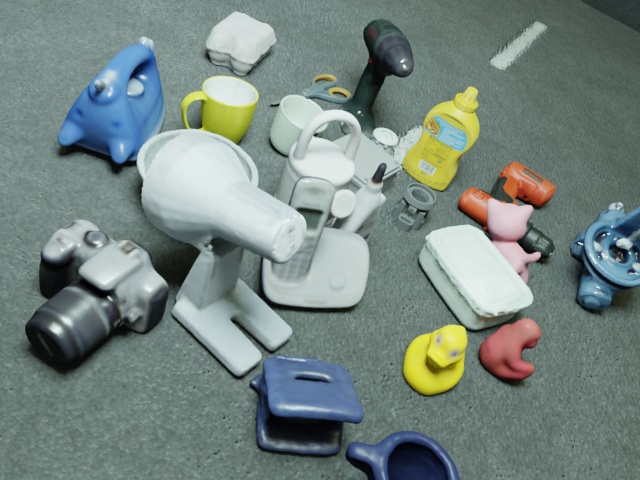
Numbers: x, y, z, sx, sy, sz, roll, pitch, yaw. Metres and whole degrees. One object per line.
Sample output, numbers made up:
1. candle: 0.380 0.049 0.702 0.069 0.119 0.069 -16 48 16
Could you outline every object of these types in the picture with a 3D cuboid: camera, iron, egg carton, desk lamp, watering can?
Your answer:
1. camera: -0.257 0.056 0.624 0.143 0.101 0.137 32 43 8
2. iron: -0.289 -0.232 0.862 0.119 0.141 0.258 18 43 -7
3. egg carton: -0.155 -0.389 1.129 0.107 0.069 0.150 25 43 0
4. desk lamp: -0.104 0.010 0.654 0.203 0.213 0.118 40 45 16
5. watering can: 0.004 -0.098 0.823 0.101 0.194 0.172 -23 60 -38

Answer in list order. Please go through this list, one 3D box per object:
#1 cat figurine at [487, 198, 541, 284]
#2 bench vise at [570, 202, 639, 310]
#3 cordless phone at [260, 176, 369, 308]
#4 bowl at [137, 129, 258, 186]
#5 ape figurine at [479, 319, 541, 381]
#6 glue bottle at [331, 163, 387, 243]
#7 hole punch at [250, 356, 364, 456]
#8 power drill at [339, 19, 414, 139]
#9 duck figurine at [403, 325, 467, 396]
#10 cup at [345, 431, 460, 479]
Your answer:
1. cat figurine: 0.307 -0.003 0.922 0.067 0.117 0.127 -4 50 -27
2. bench vise: 0.493 -0.016 0.943 0.121 0.219 0.207 15 44 -9
3. cordless phone: 0.007 0.003 0.732 0.148 0.185 0.094 4 47 -21
4. bowl: -0.175 -0.078 0.811 0.168 0.074 0.167 13 44 -12
5. ape figurine: 0.266 0.143 0.780 0.076 0.092 0.078 19 43 -5
6. glue bottle: 0.060 -0.041 0.808 0.078 0.173 0.037 -25 61 -39
7. hole punch: -0.016 0.170 0.628 0.109 0.091 0.101 10 45 -15
8. power drill: 0.104 -0.292 1.048 0.076 0.208 0.229 9 45 -15
9. duck figurine: 0.161 0.141 0.738 0.077 0.086 0.105 41 45 17
10. cup: 0.070 0.251 0.584 0.118 0.095 0.092 24 43 -1
